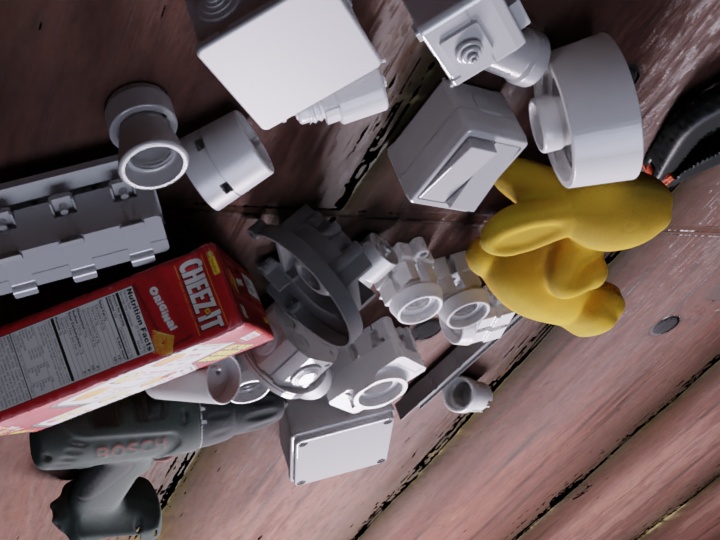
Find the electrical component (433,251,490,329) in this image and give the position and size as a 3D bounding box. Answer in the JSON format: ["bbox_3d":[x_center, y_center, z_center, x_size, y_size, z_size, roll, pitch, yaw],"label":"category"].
[{"bbox_3d":[0.088,0.019,0.968,0.066,0.055,0.048,-16,147,-8],"label":"electrical component"}]

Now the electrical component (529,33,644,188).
[{"bbox_3d":[0.156,-0.111,0.776,0.060,0.108,0.108,-14,147,-1],"label":"electrical component"}]

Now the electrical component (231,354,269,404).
[{"bbox_3d":[-0.106,0.091,0.970,0.040,0.046,0.040,-15,147,-10],"label":"electrical component"}]

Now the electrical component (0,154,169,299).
[{"bbox_3d":[-0.195,-0.030,0.727,0.121,0.063,0.078,-16,147,-9],"label":"electrical component"}]

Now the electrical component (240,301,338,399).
[{"bbox_3d":[-0.063,0.067,0.931,0.051,0.080,0.080,-43,142,22],"label":"electrical component"}]

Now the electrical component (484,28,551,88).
[{"bbox_3d":[0.102,-0.151,0.744,0.046,0.040,0.040,11,136,-32],"label":"electrical component"}]

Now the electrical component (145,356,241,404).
[{"bbox_3d":[-0.135,0.083,0.931,0.077,0.044,0.079,-1,-155,36],"label":"electrical component"}]

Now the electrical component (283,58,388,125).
[{"bbox_3d":[-0.017,-0.117,0.724,0.078,0.040,0.040,-19,147,-4],"label":"electrical component"}]

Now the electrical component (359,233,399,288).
[{"bbox_3d":[0.000,0.000,0.905,0.065,0.044,0.044,-42,143,20],"label":"electrical component"}]

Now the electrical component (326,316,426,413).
[{"bbox_3d":[0.011,0.096,1.036,0.089,0.055,0.050,-34,145,19],"label":"electrical component"}]

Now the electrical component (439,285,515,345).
[{"bbox_3d":[0.110,0.045,1.029,0.055,0.048,0.066,-13,147,-27],"label":"electrical component"}]

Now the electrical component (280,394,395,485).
[{"bbox_3d":[-0.025,0.165,1.115,0.109,0.056,0.108,-13,146,-13],"label":"electrical component"}]

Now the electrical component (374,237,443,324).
[{"bbox_3d":[0.043,0.013,0.934,0.048,0.055,0.066,9,136,-39],"label":"electrical component"}]

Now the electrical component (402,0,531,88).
[{"bbox_3d":[0.060,-0.163,0.649,0.061,0.096,0.062,-30,147,12],"label":"electrical component"}]

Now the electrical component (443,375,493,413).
[{"bbox_3d":[0.119,0.137,1.174,0.040,0.040,0.046,-39,150,25],"label":"electrical component"}]

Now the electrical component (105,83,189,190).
[{"bbox_3d":[-0.137,-0.086,0.687,0.045,0.055,0.045,-15,147,-10],"label":"electrical component"}]

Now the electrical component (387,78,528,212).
[{"bbox_3d":[0.069,-0.084,0.802,0.062,0.061,0.096,7,138,-36],"label":"electrical component"}]

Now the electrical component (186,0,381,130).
[{"bbox_3d":[-0.047,-0.145,0.658,0.100,0.048,0.099,-28,147,10],"label":"electrical component"}]

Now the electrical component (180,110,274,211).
[{"bbox_3d":[-0.091,-0.076,0.730,0.047,0.055,0.055,-30,147,6],"label":"electrical component"}]

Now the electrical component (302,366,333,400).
[{"bbox_3d":[-0.054,0.093,1.005,0.045,0.045,0.055,-26,148,7],"label":"electrical component"}]
